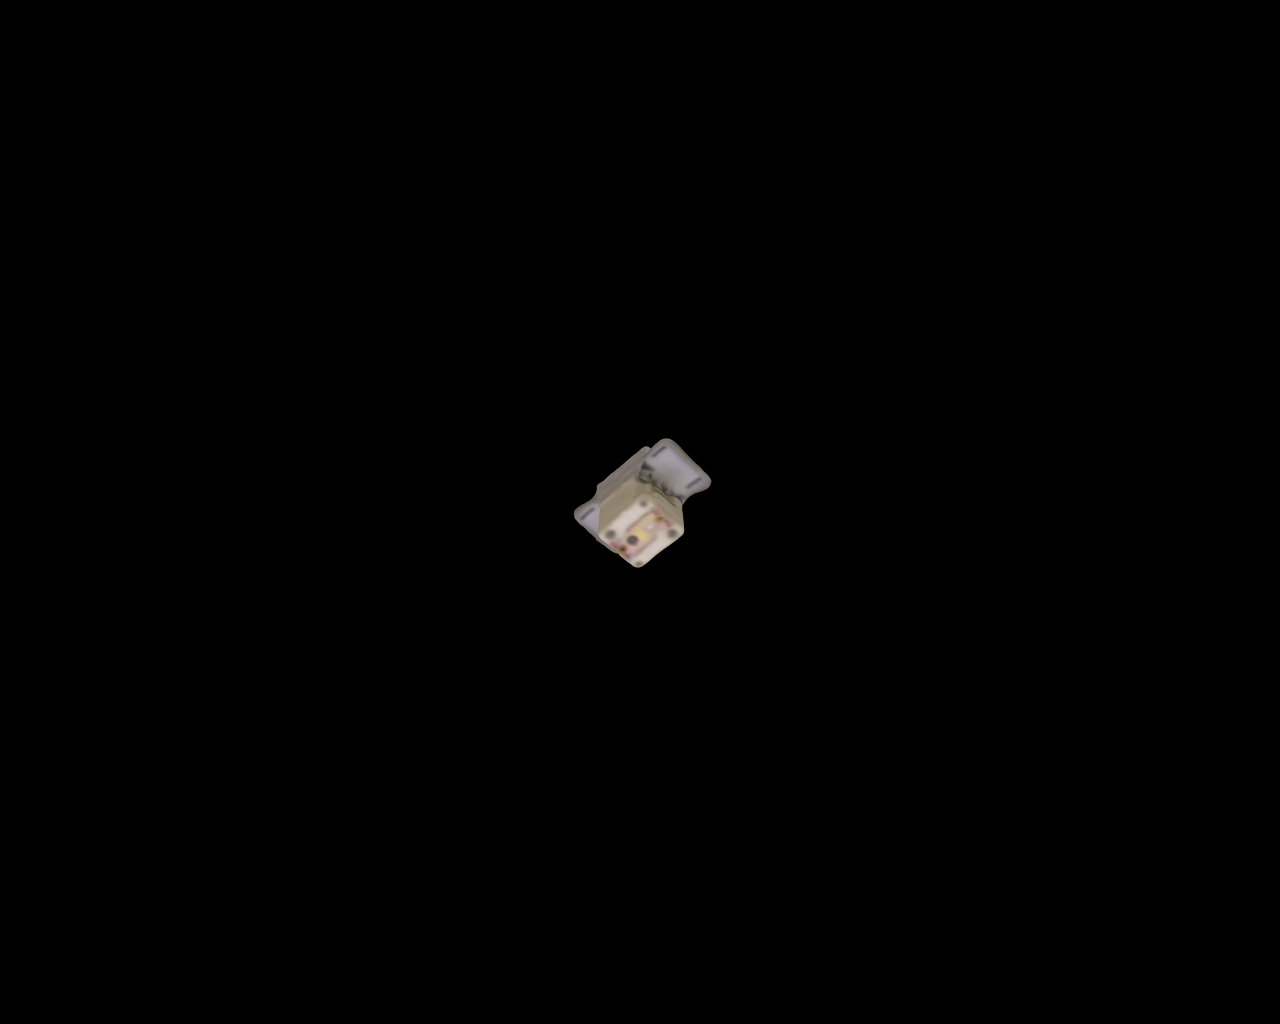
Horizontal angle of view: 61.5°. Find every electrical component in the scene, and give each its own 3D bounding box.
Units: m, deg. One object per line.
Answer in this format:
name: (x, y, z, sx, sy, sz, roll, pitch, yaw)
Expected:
electrical component: (0.001, -0.003, 0.650, 0.081, 0.042, 0.064, -39, 24, 22)
